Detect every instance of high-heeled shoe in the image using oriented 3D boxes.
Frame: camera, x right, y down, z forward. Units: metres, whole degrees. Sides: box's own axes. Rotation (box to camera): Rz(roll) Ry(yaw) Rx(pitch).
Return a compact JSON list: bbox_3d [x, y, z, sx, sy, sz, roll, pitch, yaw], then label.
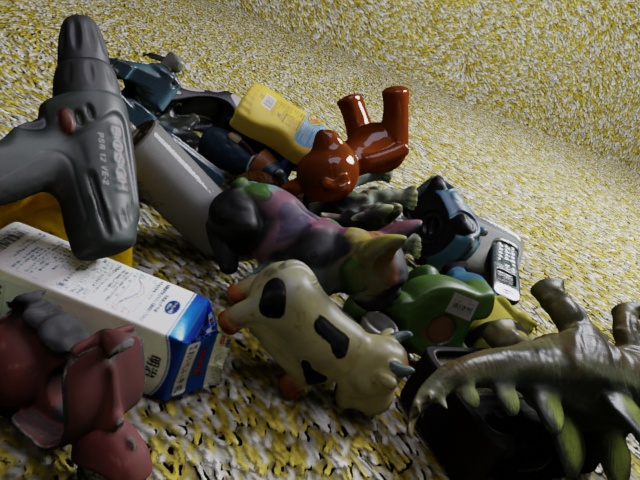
[{"bbox_3d":[-0.225,-0.234,1.017,0.249,0.086,0.145,21,30,6],"label":"high-heeled shoe"}]

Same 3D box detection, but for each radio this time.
[{"bbox_3d":[0.216,0.190,0.593,0.229,0.073,0.131,7,32,-28],"label":"radio"}]

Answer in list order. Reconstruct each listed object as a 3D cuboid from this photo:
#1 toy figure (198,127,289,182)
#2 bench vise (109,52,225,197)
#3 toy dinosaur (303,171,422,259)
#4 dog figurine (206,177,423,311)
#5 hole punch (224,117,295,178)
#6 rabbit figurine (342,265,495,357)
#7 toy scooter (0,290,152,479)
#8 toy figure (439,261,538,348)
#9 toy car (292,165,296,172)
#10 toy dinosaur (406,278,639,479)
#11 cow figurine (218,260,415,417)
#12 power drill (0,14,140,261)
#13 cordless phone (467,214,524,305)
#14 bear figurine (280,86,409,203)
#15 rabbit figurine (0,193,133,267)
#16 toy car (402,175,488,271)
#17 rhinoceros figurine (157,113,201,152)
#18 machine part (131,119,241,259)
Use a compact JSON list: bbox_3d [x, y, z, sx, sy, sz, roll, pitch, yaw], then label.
[{"bbox_3d":[-0.108,-0.117,0.806,0.154,0.064,0.058,29,67,3],"label":"toy figure"},{"bbox_3d":[-0.215,-0.126,0.732,0.240,0.223,0.129,37,-15,-36],"label":"bench vise"},{"bbox_3d":[0.038,-0.055,0.859,0.192,0.131,0.405,-4,23,-15],"label":"toy dinosaur"},{"bbox_3d":[-0.001,-0.002,0.606,0.108,0.219,0.191,-29,100,-64],"label":"dog figurine"},{"bbox_3d":[-0.107,-0.139,0.891,0.142,0.115,0.092,36,30,18],"label":"hole punch"},{"bbox_3d":[0.110,0.083,0.696,0.159,0.121,0.170,12,9,-16],"label":"rabbit figurine"},{"bbox_3d":[-0.183,0.095,0.392,0.184,0.135,0.075,34,30,22],"label":"toy scooter"},{"bbox_3d":[0.216,0.106,0.740,0.089,0.082,0.180,-11,47,-21],"label":"toy figure"},{"bbox_3d":[-0.055,-0.150,0.971,0.202,0.053,0.089,15,30,33],"label":"toy car"},{"bbox_3d":[0.262,0.138,0.540,0.471,0.105,0.199,7,36,-23],"label":"toy dinosaur"},{"bbox_3d":[0.008,0.099,0.534,0.194,0.127,0.085,50,24,-17],"label":"cow figurine"},{"bbox_3d":[-0.255,-0.087,0.444,0.207,0.086,0.232,-15,88,-52],"label":"power drill"},{"bbox_3d":[0.267,0.038,0.903,0.147,0.088,0.184,24,31,2],"label":"cordless phone"},{"bbox_3d":[0.035,-0.128,0.728,0.120,0.131,0.196,3,19,44],"label":"bear figurine"},{"bbox_3d":[-0.282,-0.026,0.548,0.173,0.162,0.122,-2,45,-9],"label":"rabbit figurine"},{"bbox_3d":[0.204,-0.020,0.864,0.103,0.109,0.162,19,41,-39],"label":"toy car"},{"bbox_3d":[-0.244,-0.161,0.887,0.190,0.073,0.112,37,41,23],"label":"rhinoceros figurine"},{"bbox_3d":[-0.171,-0.059,0.655,0.243,0.079,0.079,50,11,-34],"label":"machine part"}]
